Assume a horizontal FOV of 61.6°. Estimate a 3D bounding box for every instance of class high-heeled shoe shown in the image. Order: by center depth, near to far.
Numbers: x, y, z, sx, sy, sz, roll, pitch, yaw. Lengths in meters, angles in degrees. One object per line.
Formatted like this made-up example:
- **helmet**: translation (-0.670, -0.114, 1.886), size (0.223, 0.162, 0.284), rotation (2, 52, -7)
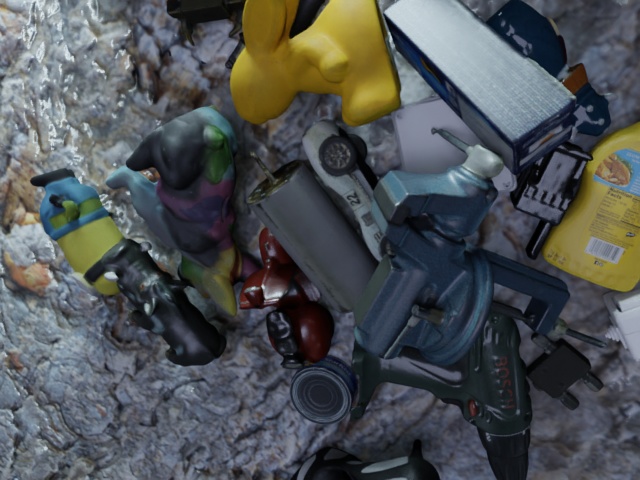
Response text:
- **high-heeled shoe**: translation (0.038, 0.321, 0.665), size (0.249, 0.145, 0.086), rotation (-32, 94, 20)

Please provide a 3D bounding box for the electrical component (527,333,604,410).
- **electrical component**: translation (0.270, 0.148, 0.612), size (0.094, 0.021, 0.063), rotation (40, 113, 2)

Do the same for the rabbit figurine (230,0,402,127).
- **rabbit figurine**: translation (-0.018, -0.175, 0.528), size (0.173, 0.122, 0.162), rotation (-16, 122, 21)

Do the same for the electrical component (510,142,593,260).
- **electrical component**: translation (0.223, -0.044, 0.545), size (0.048, 0.075, 0.119), rotation (24, 114, 8)

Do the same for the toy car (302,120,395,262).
- **toy car**: translation (0.053, -0.044, 0.594), size (0.056, 0.073, 0.201), rotation (-32, 94, 20)

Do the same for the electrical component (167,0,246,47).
- **electrical component**: translation (-0.125, -0.267, 0.602), size (0.102, 0.045, 0.078), rotation (-7, 75, 16)

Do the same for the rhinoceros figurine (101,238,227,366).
- **rhinoceros figurine**: translation (-0.198, 0.083, 0.672), size (0.073, 0.112, 0.190), rotation (-42, 107, -21)

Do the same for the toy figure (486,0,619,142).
- **toy figure**: translation (0.221, -0.162, 0.519), size (0.154, 0.058, 0.064), rotation (47, 126, -5)

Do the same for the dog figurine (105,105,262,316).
- **dog figurine**: translation (-0.129, -0.022, 0.634), size (0.191, 0.108, 0.219), rotation (-28, 101, 39)

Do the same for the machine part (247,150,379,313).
- **machine part**: translation (-0.001, -0.002, 0.599), size (0.079, 0.079, 0.243), rotation (-32, 110, 22)

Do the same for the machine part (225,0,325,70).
- **machine part**: translation (-0.044, -0.228, 0.591), size (0.084, 0.039, 0.139), rotation (43, 115, 10)

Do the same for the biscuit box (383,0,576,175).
- **biscuit box**: translation (0.138, -0.154, 0.489), size (0.063, 0.059, 0.203), rotation (-35, 61, 5)

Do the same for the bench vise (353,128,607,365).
- **bench vise**: translation (0.147, 0.030, 0.508), size (0.240, 0.129, 0.223), rotation (20, 100, -16)

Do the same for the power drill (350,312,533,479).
- **power drill**: translation (0.140, 0.182, 0.631), size (0.208, 0.086, 0.231), rotation (3, 105, 20)

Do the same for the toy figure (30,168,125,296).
- **toy figure**: translation (-0.307, -0.009, 0.709), size (0.089, 0.082, 0.180), rotation (-21, 96, 23)

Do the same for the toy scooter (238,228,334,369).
- **toy scooter**: translation (-0.042, 0.078, 0.625), size (0.075, 0.135, 0.183), rotation (-13, 103, 18)
